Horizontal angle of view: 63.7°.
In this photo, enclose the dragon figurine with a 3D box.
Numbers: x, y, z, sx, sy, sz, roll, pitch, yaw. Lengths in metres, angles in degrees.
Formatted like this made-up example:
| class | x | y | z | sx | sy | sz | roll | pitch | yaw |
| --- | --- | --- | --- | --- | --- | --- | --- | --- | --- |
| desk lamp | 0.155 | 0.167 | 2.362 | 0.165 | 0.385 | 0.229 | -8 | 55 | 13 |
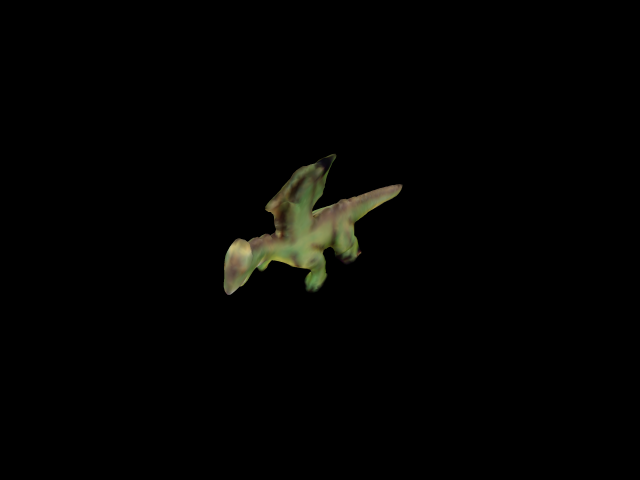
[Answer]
| class | x | y | z | sx | sy | sz | roll | pitch | yaw |
| --- | --- | --- | --- | --- | --- | --- | --- | --- | --- |
| dragon figurine | 0.003 | -0.043 | 0.850 | 0.415 | 0.123 | 0.237 | -40 | -23 | -21 |
